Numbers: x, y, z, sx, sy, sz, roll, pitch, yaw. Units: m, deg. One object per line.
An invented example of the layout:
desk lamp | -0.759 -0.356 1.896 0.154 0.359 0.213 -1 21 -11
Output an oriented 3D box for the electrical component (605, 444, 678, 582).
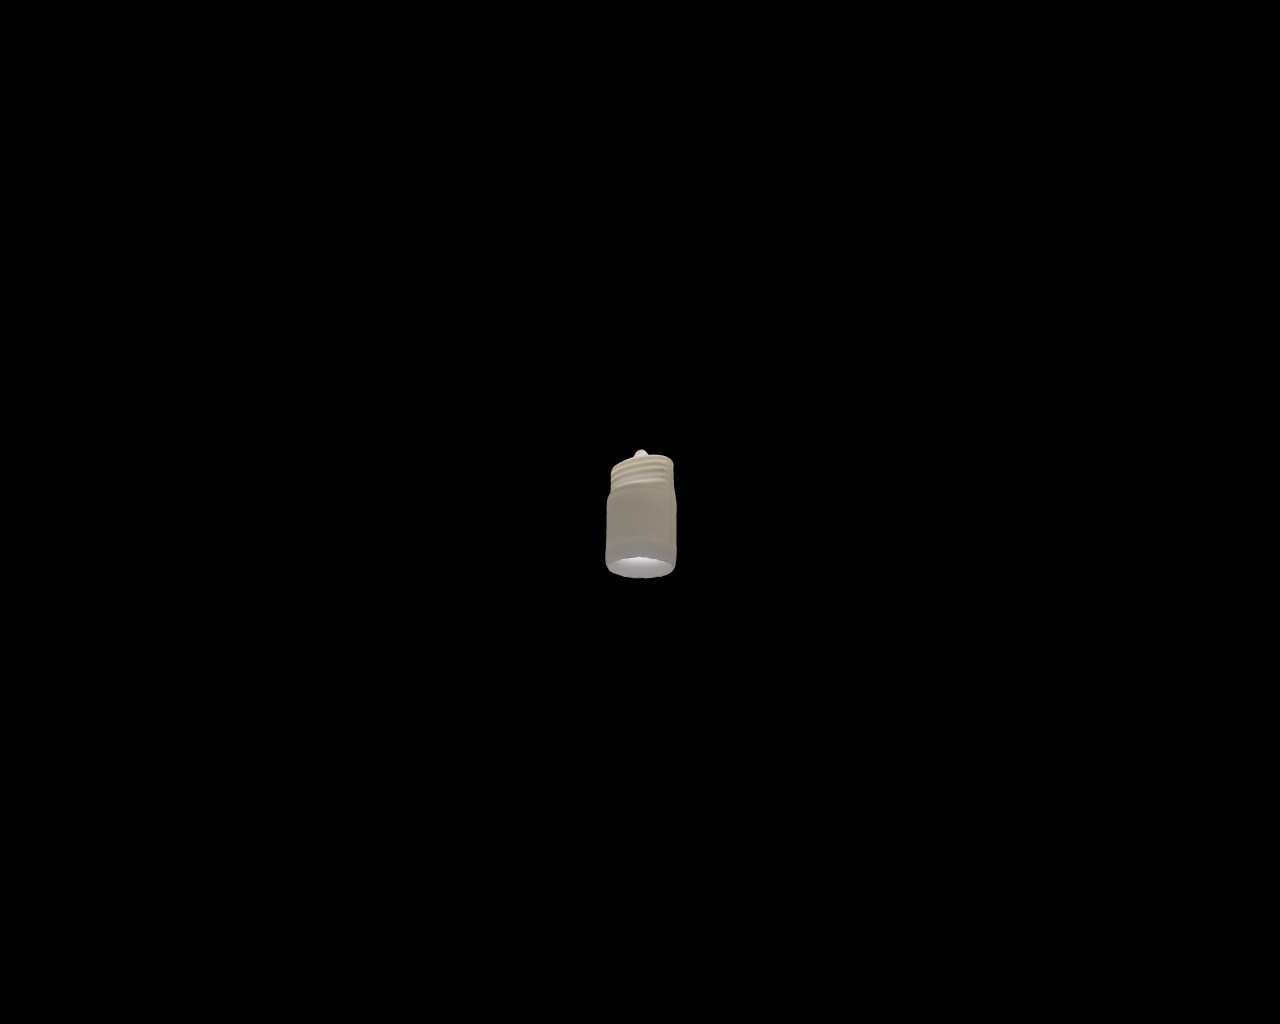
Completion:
electrical component | 0.001 -0.003 0.650 0.043 0.081 0.043 0 -22 0
